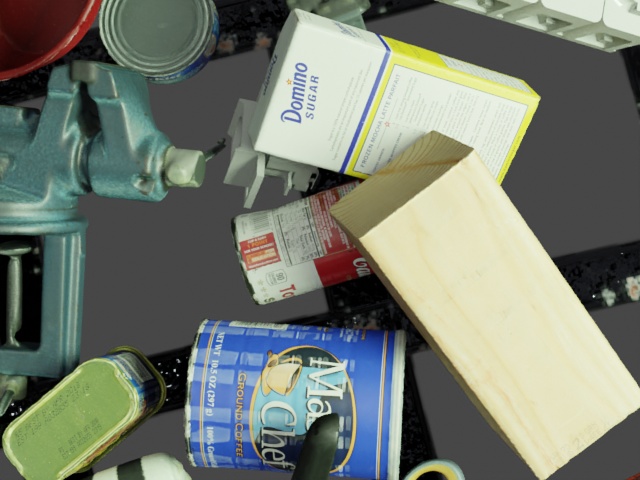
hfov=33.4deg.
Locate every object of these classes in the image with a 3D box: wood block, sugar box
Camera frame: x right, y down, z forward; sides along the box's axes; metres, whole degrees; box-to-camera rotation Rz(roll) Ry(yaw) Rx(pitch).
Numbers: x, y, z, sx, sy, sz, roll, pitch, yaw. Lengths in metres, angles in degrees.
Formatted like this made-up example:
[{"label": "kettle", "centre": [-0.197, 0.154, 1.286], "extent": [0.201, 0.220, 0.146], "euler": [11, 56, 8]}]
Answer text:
[{"label": "wood block", "centre": [0.108, 0.041, 0.692], "extent": [0.090, 0.091, 0.206], "euler": [-37, 107, 0]}, {"label": "sugar box", "centre": [0.049, -0.086, 0.721], "extent": [0.176, 0.048, 0.093], "euler": [16, 113, -15]}]

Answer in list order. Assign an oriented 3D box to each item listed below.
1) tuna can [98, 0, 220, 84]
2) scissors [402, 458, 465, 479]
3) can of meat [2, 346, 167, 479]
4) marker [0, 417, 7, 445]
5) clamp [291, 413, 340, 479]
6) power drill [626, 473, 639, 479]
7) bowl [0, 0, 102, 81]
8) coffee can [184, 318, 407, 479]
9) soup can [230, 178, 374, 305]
[{"label": "tuna can", "centre": [-0.118, -0.159, 0.790], "extent": [0.086, 0.033, 0.086], "euler": [0, 86, 5]}, {"label": "scissors", "centre": [0.037, 0.224, 0.761], "extent": [0.202, 0.016, 0.096], "euler": [-21, 83, 3]}, {"label": "can of meat", "centre": [-0.164, 0.123, 0.750], "extent": [0.102, 0.084, 0.057], "euler": [-40, 86, 1]}, {"label": "marker", "centre": [-0.253, 0.188, 0.787], "extent": [0.020, 0.020, 0.121], "euler": [13, 87, 5]}, {"label": "clamp", "centre": [-0.012, 0.194, 0.711], "extent": [0.210, 0.036, 0.164], "euler": [-28, 122, 25]}, {"label": "power drill", "centre": [0.231, 0.261, 0.722], "extent": [0.184, 0.057, 0.187], "euler": [-26, 87, -1]}, {"label": "bowl", "centre": [-0.216, -0.187, 0.779], "extent": [0.162, 0.055, 0.162], "euler": [-3, 81, 19]}, {"label": "coffee can", "centre": [-0.013, 0.109, 0.729], "extent": [0.140, 0.103, 0.103], "euler": [3, 86, 5]}, {"label": "soup can", "centre": [-0.005, 0.001, 0.753], "extent": [0.102, 0.068, 0.068], "euler": [-16, 85, 4]}]
